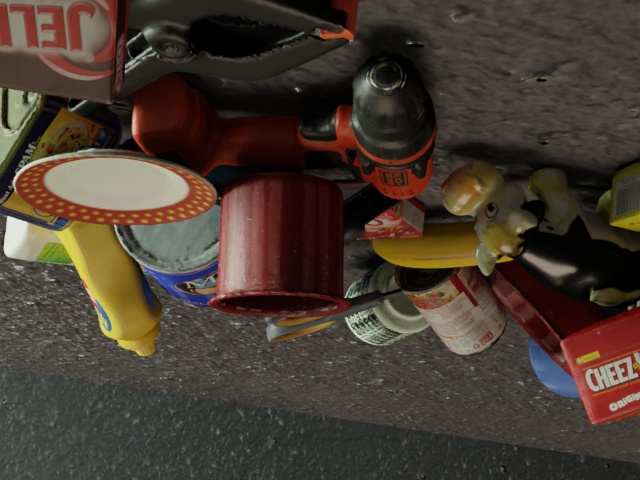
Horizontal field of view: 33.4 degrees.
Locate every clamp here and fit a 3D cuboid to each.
[{"bbox_3d":[-0.005,0.001,0.821,0.172,0.039,0.120,-29,179,38],"label":"clamp"},{"bbox_3d":[-0.086,-0.121,0.569,0.210,0.036,0.164,-2,156,22],"label":"clamp"}]

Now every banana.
[{"bbox_3d":[0.117,-0.001,0.916,0.198,0.037,0.069,-1,-156,38],"label":"banana"}]

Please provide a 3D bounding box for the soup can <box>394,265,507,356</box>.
[{"bbox_3d":[0.123,0.052,0.989,0.069,0.068,0.102,-5,138,40],"label":"soup can"}]

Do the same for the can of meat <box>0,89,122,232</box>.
[{"bbox_3d":[-0.195,-0.061,0.731,0.057,0.102,0.083,38,-171,35],"label":"can of meat"}]

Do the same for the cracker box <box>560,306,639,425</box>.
[{"bbox_3d":[0.287,0.079,0.808,0.164,0.072,0.213,-24,166,20],"label":"cracker box"}]

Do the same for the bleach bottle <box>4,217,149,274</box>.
[{"bbox_3d":[-0.167,0.000,1.026,0.250,0.068,0.103,11,159,-25],"label":"bleach bottle"}]

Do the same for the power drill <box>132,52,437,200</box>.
[{"bbox_3d":[-0.019,-0.073,0.679,0.188,0.057,0.184,5,165,9],"label":"power drill"}]

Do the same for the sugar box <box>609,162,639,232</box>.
[{"bbox_3d":[0.301,-0.019,0.744,0.176,0.048,0.093,15,164,-20],"label":"sugar box"}]

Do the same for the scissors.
[{"bbox_3d":[0.039,0.055,1.009,0.202,0.016,0.096,-21,161,9],"label":"scissors"}]

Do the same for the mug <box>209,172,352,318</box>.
[{"bbox_3d":[-0.028,0.007,0.712,0.093,0.081,0.117,4,167,-12],"label":"mug"}]

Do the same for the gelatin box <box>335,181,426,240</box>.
[{"bbox_3d":[0.033,-0.024,0.892,0.089,0.030,0.073,-2,162,29],"label":"gelatin box"}]

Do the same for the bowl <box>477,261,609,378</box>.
[{"bbox_3d":[0.210,0.057,0.967,0.162,0.055,0.162,50,180,0],"label":"bowl"}]

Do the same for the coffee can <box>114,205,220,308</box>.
[{"bbox_3d":[-0.105,-0.007,0.883,0.103,0.103,0.140,6,166,5],"label":"coffee can"}]

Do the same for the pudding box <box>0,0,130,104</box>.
[{"bbox_3d":[-0.148,-0.119,0.511,0.113,0.090,0.039,9,-150,0],"label":"pudding box"}]

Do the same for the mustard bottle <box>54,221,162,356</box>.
[{"bbox_3d":[-0.180,0.029,0.925,0.058,0.096,0.191,-26,129,-11],"label":"mustard bottle"}]

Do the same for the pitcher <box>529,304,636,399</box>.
[{"bbox_3d":[0.326,0.099,1.052,0.149,0.145,0.243,26,163,-19],"label":"pitcher"}]
